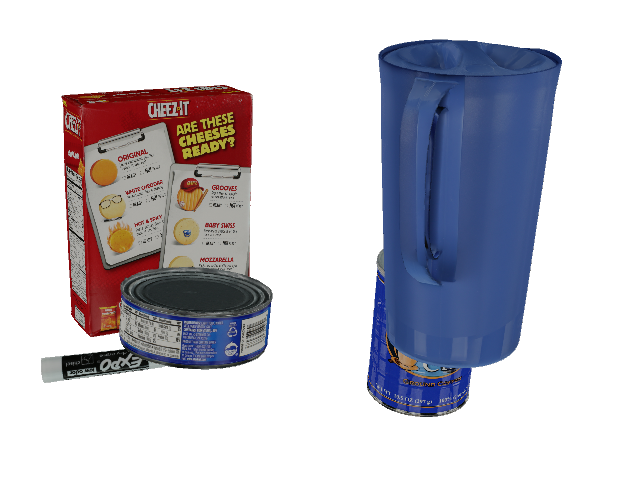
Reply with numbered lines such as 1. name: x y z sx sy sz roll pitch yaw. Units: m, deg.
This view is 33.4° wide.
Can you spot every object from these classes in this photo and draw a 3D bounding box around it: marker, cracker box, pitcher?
1. marker: -0.149 0.091 0.807 0.121 0.020 0.020 -6 1 -7
2. cracker box: -0.150 -0.031 0.990 0.163 0.214 0.072 -8 19 -29
3. pitcher: 0.103 -0.026 0.814 0.149 0.243 0.145 -7 22 -19

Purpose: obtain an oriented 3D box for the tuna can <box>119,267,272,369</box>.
1. tuna can: -0.071 0.043 0.606 0.086 0.034 0.086 5 14 -1

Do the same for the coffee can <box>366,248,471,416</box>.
1. coffee can: 0.100 0.084 1.032 0.103 0.140 0.103 3 25 -1
